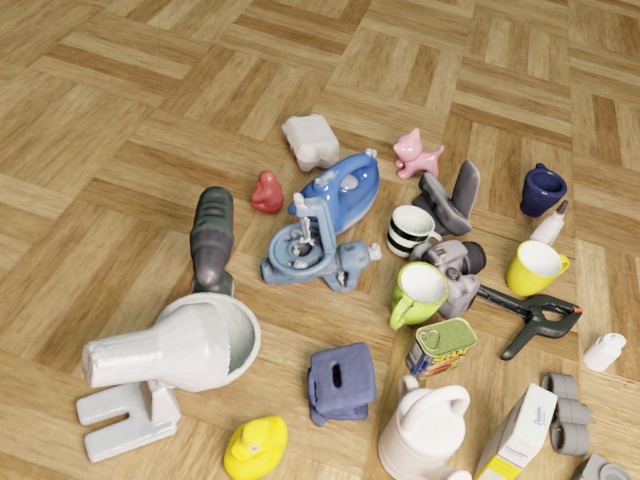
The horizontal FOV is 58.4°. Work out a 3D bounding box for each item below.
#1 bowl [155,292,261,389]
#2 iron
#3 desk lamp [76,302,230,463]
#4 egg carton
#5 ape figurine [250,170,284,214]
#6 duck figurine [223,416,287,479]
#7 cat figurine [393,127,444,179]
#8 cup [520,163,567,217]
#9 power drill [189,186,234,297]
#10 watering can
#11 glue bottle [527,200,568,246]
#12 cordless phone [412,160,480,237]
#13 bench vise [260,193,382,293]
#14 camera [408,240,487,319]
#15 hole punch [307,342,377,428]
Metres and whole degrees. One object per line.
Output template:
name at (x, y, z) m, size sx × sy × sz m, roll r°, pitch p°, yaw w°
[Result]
bowl at (-0.178, 0.169, 0.901) m, size 0.167 × 0.075 × 0.167 m, roll 6°, pitch 47°, yaw -6°
iron at (0.056, -0.121, 1.168) m, size 0.118 × 0.141 × 0.259 m, roll 36°, pitch 51°, yaw 20°
desk lamp at (-0.230, 0.188, 0.778) m, size 0.204 × 0.213 × 0.117 m, roll -16°, pitch 53°, yaw -24°
egg carton at (-0.020, -0.222, 1.293) m, size 0.107 × 0.069 × 0.150 m, roll -11°, pitch 52°, yaw -21°
ape figurine at (-0.106, -0.103, 1.151) m, size 0.078 × 0.092 × 0.076 m, roll -31°, pitch 60°, yaw -33°
duck figurine at (-0.088, 0.283, 0.810) m, size 0.077 × 0.086 × 0.105 m, roll 38°, pitch 52°, yaw 22°
cat figurine at (0.217, -0.196, 1.287) m, size 0.128 × 0.118 × 0.067 m, roll 3°, pitch 48°, yaw -9°
cup at (0.485, -0.107, 1.279) m, size 0.091 × 0.095 × 0.117 m, roll 8°, pitch 47°, yaw -5°
power drill at (-0.174, 0.034, 0.933) m, size 0.076 × 0.208 × 0.229 m, roll 2°, pitch 48°, yaw -9°
watering can at (0.156, 0.267, 0.802) m, size 0.101 × 0.194 × 0.172 m, roll -27°, pitch 58°, yaw -31°
glue bottle at (0.449, -0.016, 1.135) m, size 0.078 × 0.173 × 0.037 m, roll -31°, pitch 60°, yaw -33°
cordless phone at (0.270, -0.108, 1.172) m, size 0.094 × 0.185 × 0.147 m, roll -13°, pitch 52°, yaw -22°
bench vise at (0.005, -0.005, 0.999) m, size 0.208 × 0.220 × 0.121 m, roll -13°, pitch 52°, yaw -22°
camera at (0.259, 0.054, 1.081) m, size 0.137 × 0.101 × 0.143 m, roll -18°, pitch 54°, yaw -25°
hole punch at (0.031, 0.221, 0.887) m, size 0.101 × 0.091 × 0.108 m, roll 1°, pitch 48°, yaw -11°
